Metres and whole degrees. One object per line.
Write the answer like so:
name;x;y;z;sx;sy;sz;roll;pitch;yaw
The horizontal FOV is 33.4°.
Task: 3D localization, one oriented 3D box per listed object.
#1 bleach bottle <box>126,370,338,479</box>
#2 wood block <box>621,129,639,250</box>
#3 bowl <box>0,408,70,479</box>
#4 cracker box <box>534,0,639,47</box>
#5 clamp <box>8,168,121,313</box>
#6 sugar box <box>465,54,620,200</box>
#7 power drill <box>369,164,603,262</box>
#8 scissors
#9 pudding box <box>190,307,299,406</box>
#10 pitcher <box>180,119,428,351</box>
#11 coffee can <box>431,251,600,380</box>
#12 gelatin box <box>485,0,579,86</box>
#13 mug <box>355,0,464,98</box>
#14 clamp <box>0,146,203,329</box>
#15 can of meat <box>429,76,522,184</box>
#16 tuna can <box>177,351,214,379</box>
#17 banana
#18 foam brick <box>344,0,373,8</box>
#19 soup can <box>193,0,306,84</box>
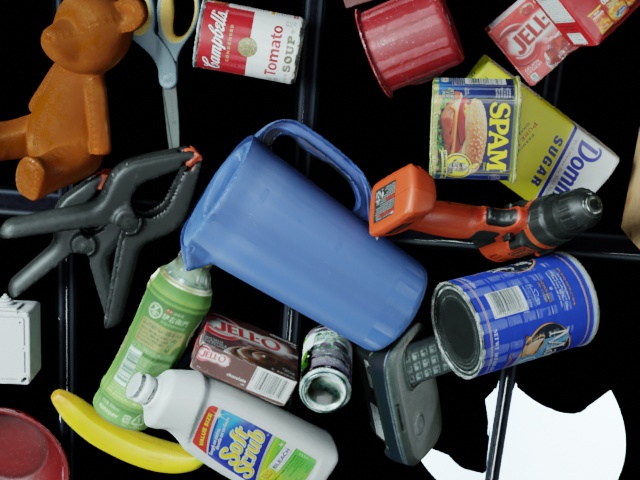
bleach bottle;-0.103;0.210;1.157;0.250;0.068;0.103;31;106;-30
wood block;0.375;-0.092;1.071;0.091;0.090;0.206;5;110;-2
bowl;-0.361;0.250;1.219;0.162;0.055;0.162;0;110;0
cracker box;0.237;-0.312;0.986;0.164;0.072;0.213;-44;104;-3
clamp;-0.262;0.004;1.135;0.120;0.039;0.171;7;106;-20
sugar box;0.210;-0.100;1.092;0.176;0.048;0.093;34;108;-10
power drill;0.156;-0.025;1.039;0.187;0.185;0.057;12;72;-19
scissors;-0.172;-0.176;1.084;0.096;0.016;0.202;14;110;-2
pudding box;-0.080;0.125;1.153;0.113;0.090;0.039;26;109;-9
pitcher;-0.007;0.001;1.095;0.242;0.145;0.149;33;126;-15
coffee can;0.200;0.077;1.101;0.140;0.103;0.103;-13;111;-20
gelatin box;0.221;-0.210;1.060;0.089;0.030;0.073;-39;104;12
mug;0.093;-0.190;1.039;0.081;0.093;0.117;-20;148;14
clamp;-0.199;-0.014;1.107;0.210;0.036;0.164;-36;120;-3
can of meat;0.149;-0.108;1.035;0.084;0.057;0.102;2;114;5
tuna can;-0.122;0.163;1.197;0.086;0.033;0.086;0;110;0
banana;-0.215;0.224;1.214;0.197;0.037;0.070;20;124;-4
foam brick;0.038;-0.270;1.028;0.051;0.053;0.078;-16;109;6
soup can;-0.069;-0.194;1.049;0.102;0.068;0.068;10;110;-4
